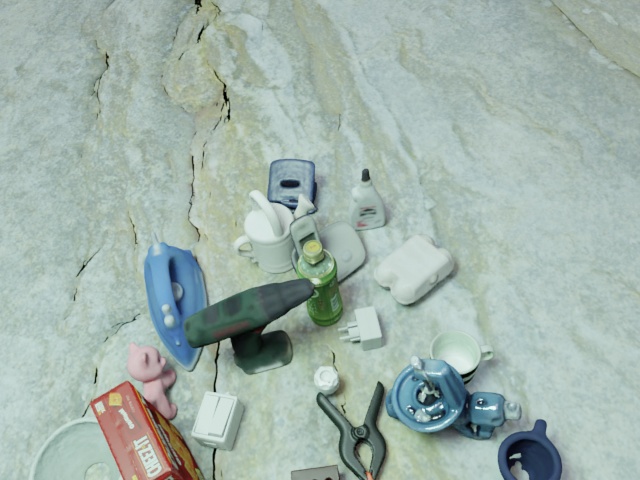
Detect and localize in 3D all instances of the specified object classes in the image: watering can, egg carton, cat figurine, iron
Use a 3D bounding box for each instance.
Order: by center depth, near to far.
[{"bbox_3d":[-0.304,0.246,1.016,0.067,0.118,0.127,-14,54,-2],"label":"cat figurine"},{"bbox_3d":[-0.284,0.110,1.096,0.118,0.142,0.258,-17,54,-5],"label":"iron"},{"bbox_3d":[0.184,0.057,1.119,0.150,0.069,0.107,-38,59,-19],"label":"egg carton"},{"bbox_3d":[-0.093,-0.031,1.140,0.100,0.194,0.173,28,63,24],"label":"watering can"}]

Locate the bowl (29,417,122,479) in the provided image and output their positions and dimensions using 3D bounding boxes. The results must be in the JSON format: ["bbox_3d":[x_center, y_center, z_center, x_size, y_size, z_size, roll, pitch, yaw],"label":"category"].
[{"bbox_3d":[-0.385,0.387,0.952,0.167,0.075,0.167,-3,54,5],"label":"bowl"}]

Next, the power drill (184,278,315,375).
[{"bbox_3d":[-0.110,0.153,1.002,0.229,0.209,0.075,-15,54,-4],"label":"power drill"}]

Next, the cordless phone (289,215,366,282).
[{"bbox_3d":[0.010,0.004,1.107,0.148,0.185,0.094,-35,58,-17],"label":"cordless phone"}]

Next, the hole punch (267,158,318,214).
[{"bbox_3d":[-0.059,-0.117,1.261,0.108,0.091,0.101,2,55,9],"label":"hole punch"}]

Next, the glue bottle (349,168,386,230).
[{"bbox_3d":[0.094,-0.085,1.168,0.078,0.173,0.037,-12,54,-1],"label":"glue bottle"}]

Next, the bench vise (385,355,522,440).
[{"bbox_3d":[0.206,0.232,0.898,0.207,0.220,0.121,-8,54,2],"label":"bench vise"}]

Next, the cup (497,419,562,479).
[{"bbox_3d":[0.319,0.341,0.884,0.091,0.095,0.118,19,59,20],"label":"cup"}]
